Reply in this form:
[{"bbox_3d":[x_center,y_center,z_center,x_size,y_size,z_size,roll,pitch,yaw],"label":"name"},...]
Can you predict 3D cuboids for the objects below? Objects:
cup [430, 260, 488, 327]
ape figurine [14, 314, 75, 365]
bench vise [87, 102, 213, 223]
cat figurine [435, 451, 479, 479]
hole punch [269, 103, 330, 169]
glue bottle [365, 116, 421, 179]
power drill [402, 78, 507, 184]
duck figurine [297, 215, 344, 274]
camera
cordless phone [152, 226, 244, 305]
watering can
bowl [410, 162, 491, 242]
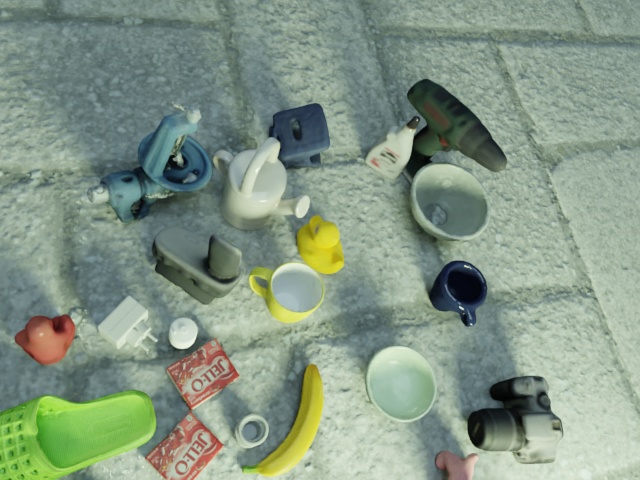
[{"bbox_3d":[0.241,0.106,1.024,0.092,0.095,0.117,-3,68,-19],"label":"cup"},{"bbox_3d":[-0.391,0.134,0.811,0.078,0.092,0.076,-1,67,-18],"label":"ape figurine"},{"bbox_3d":[-0.250,-0.112,0.894,0.121,0.219,0.208,40,61,3],"label":"bench vise"},{"bbox_3d":[0.223,0.390,0.878,0.067,0.117,0.128,19,62,-8],"label":"cat figurine"},{"bbox_3d":[-0.040,-0.194,1.071,0.101,0.091,0.108,-5,68,-19],"label":"hole punch"},{"bbox_3d":[0.147,-0.182,1.079,0.078,0.173,0.037,28,61,-3],"label":"glue bottle"},{"bbox_3d":[0.232,-0.180,1.085,0.076,0.208,0.229,-29,78,-26],"label":"power drill"},{"bbox_3d":[0.009,0.004,1.001,0.078,0.086,0.104,-28,78,-26],"label":"duck figurine"},{"bbox_3d":[0.323,0.300,0.960,0.137,0.100,0.143,5,65,-15],"label":"camera"},{"bbox_3d":[-0.182,0.014,0.879,0.147,0.185,0.094,31,61,-2],"label":"cordless phone"},{"bbox_3d":[-0.098,-0.097,0.950,0.173,0.194,0.101,15,63,-10],"label":"watering can"},{"bbox_3d":[0.241,-0.063,1.112,0.168,0.074,0.167,7,65,-15],"label":"bowl"}]
